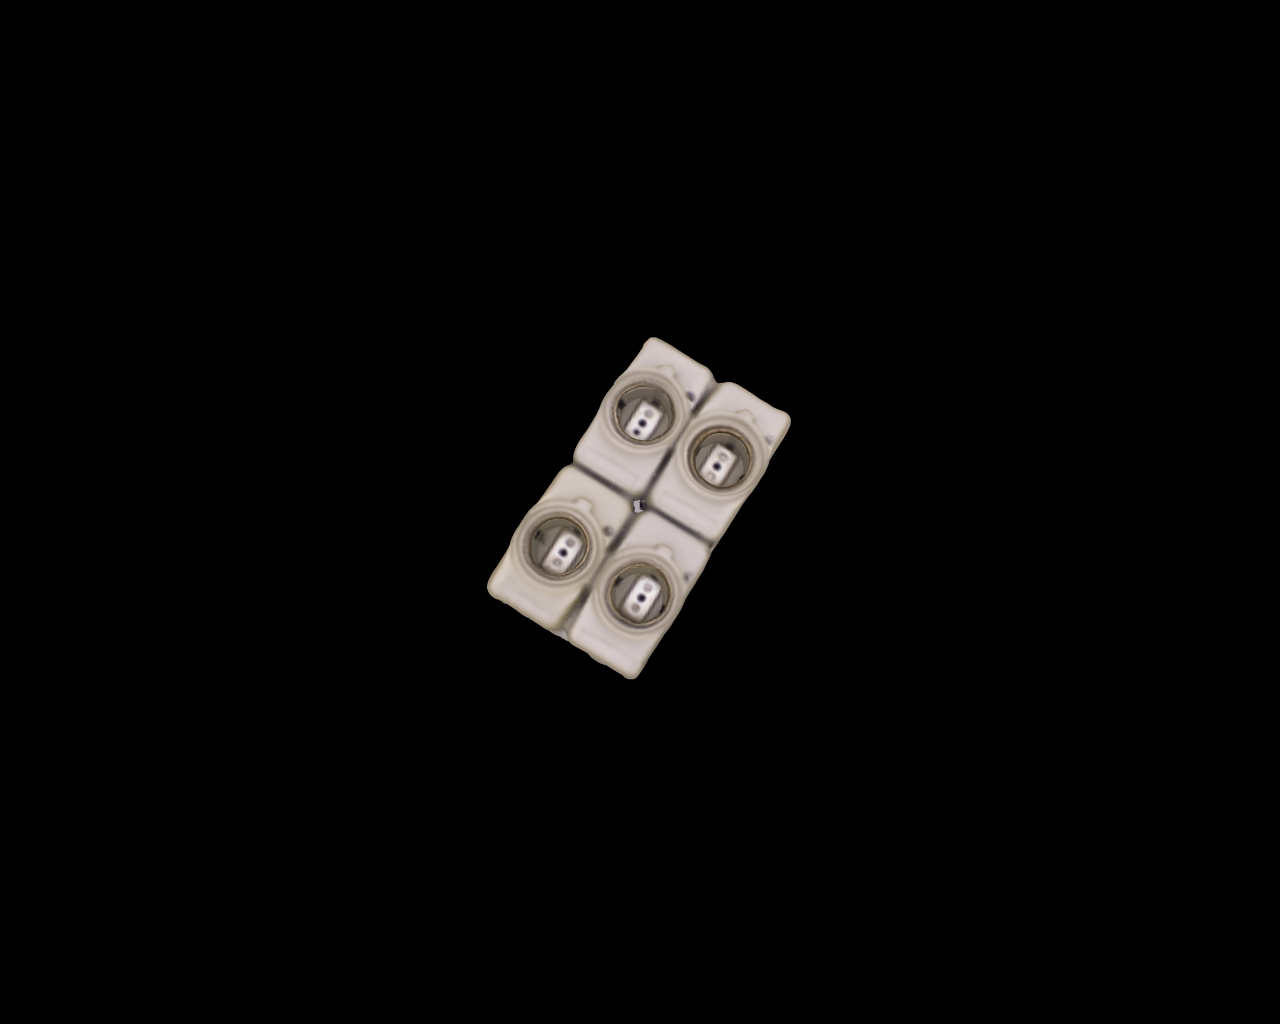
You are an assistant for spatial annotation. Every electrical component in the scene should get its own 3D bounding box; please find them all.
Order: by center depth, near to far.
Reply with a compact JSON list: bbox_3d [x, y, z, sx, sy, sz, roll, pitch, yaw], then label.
[{"bbox_3d":[0.001,-0.003,0.650,0.105,0.186,0.060,31,-7,5],"label":"electrical component"}]
